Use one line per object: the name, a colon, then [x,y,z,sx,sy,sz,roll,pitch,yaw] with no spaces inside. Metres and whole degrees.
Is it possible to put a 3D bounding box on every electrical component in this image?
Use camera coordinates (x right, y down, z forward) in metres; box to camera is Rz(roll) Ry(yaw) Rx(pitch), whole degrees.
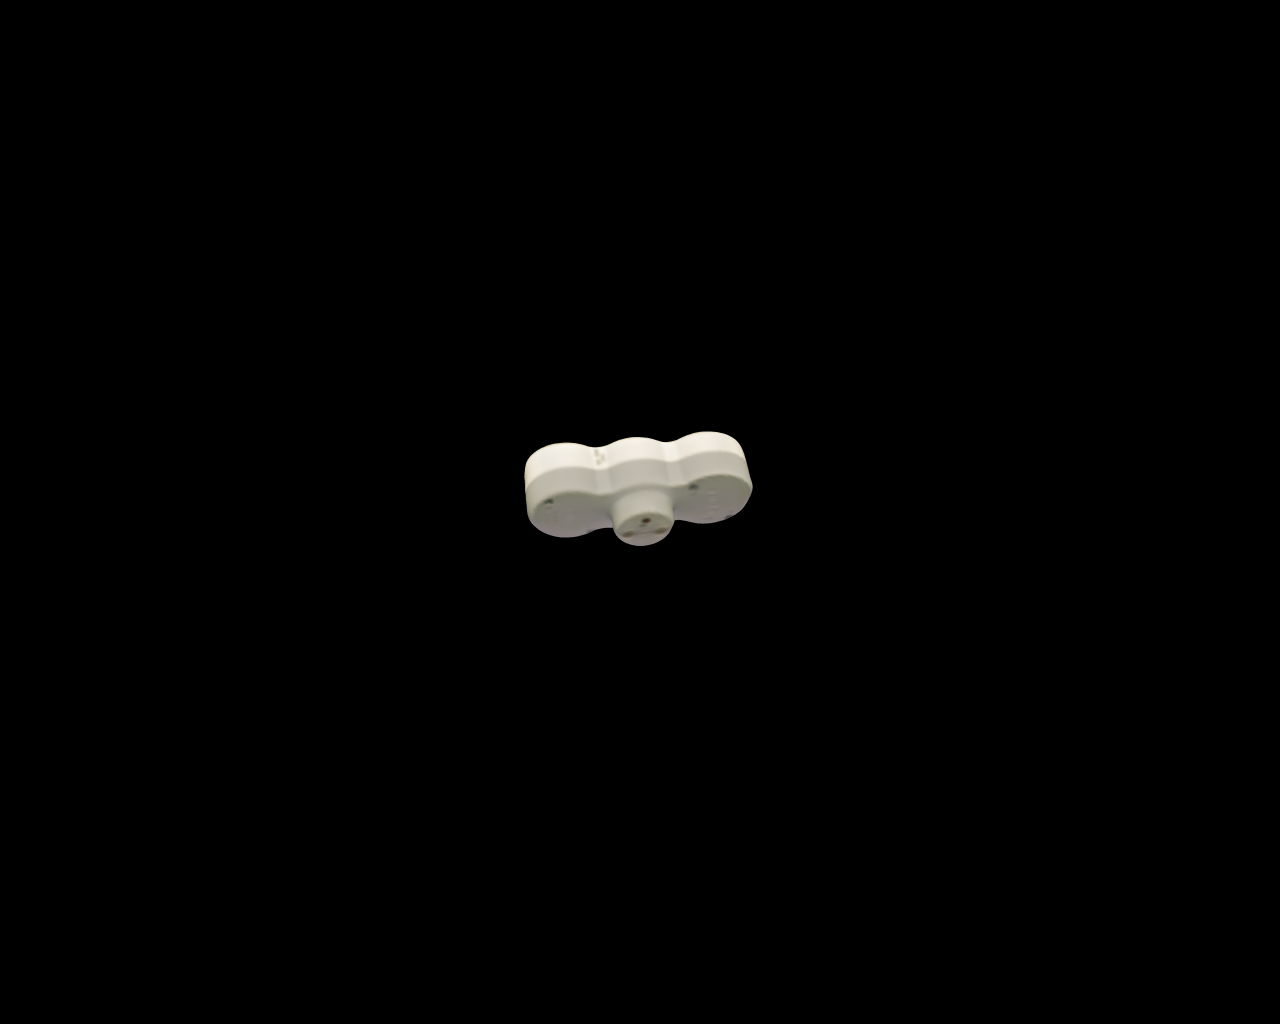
electrical component: [0.001,-0.003,0.650,0.138,0.074,0.052,-5,-37,-4]
